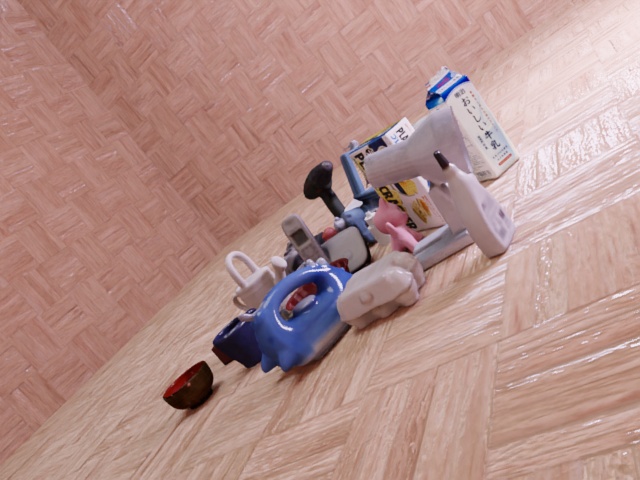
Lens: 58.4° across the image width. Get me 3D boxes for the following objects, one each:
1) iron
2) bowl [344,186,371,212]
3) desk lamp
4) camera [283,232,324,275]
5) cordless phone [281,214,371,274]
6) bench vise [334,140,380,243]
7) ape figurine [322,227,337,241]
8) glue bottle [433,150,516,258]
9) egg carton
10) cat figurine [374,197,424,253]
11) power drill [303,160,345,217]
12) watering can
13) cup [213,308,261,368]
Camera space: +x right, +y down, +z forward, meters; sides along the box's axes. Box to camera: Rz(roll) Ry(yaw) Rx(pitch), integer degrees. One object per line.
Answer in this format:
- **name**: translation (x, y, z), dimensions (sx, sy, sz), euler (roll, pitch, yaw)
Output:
- **iron**: translation (-0.022, 0.112, 1.009), dimensions (0.259, 0.141, 0.118), euler (-45, 12, -32)
- **bowl**: translation (0.151, -0.098, 1.535), dimensions (0.167, 0.075, 0.167), euler (-37, 10, 8)
- **desk lamp**: translation (0.185, -0.087, 0.953), dimensions (0.203, 0.213, 0.118), euler (-34, 11, 23)
- **camera**: translation (-0.027, 0.030, 1.523), dimensions (0.136, 0.101, 0.143), euler (-31, 13, 38)
- **cordless phone**: translation (0.011, 0.004, 1.249), dimensions (0.147, 0.185, 0.094), euler (-36, 11, 16)
- **bench vise**: translation (0.104, -0.115, 1.351), dimensions (0.208, 0.220, 0.121), euler (-45, 12, -34)
- **ape figurine**: translation (0.040, 0.009, 1.398), dimensions (0.076, 0.092, 0.078), euler (-38, 10, 4)
- **glue bottle**: translation (0.218, -0.061, 0.833), dimensions (0.037, 0.173, 0.078), euler (-28, 14, 44)
- **egg carton**: translation (0.097, 0.082, 0.930), dimensions (0.150, 0.069, 0.107), euler (-32, 12, 32)
- **cat figurine**: translation (0.143, -0.027, 1.114), dimensions (0.067, 0.118, 0.128), euler (-36, 10, 15)
- **power drill**: translation (0.037, -0.130, 1.701), dimensions (0.076, 0.208, 0.229), euler (-42, 11, -21)
- **watering can**: translation (-0.144, 0.101, 1.343), dimensions (0.173, 0.194, 0.101), euler (-37, 10, 6)
- **cup**: translation (-0.150, 0.206, 1.179), dimensions (0.091, 0.095, 0.118), euler (-26, 16, 51)
